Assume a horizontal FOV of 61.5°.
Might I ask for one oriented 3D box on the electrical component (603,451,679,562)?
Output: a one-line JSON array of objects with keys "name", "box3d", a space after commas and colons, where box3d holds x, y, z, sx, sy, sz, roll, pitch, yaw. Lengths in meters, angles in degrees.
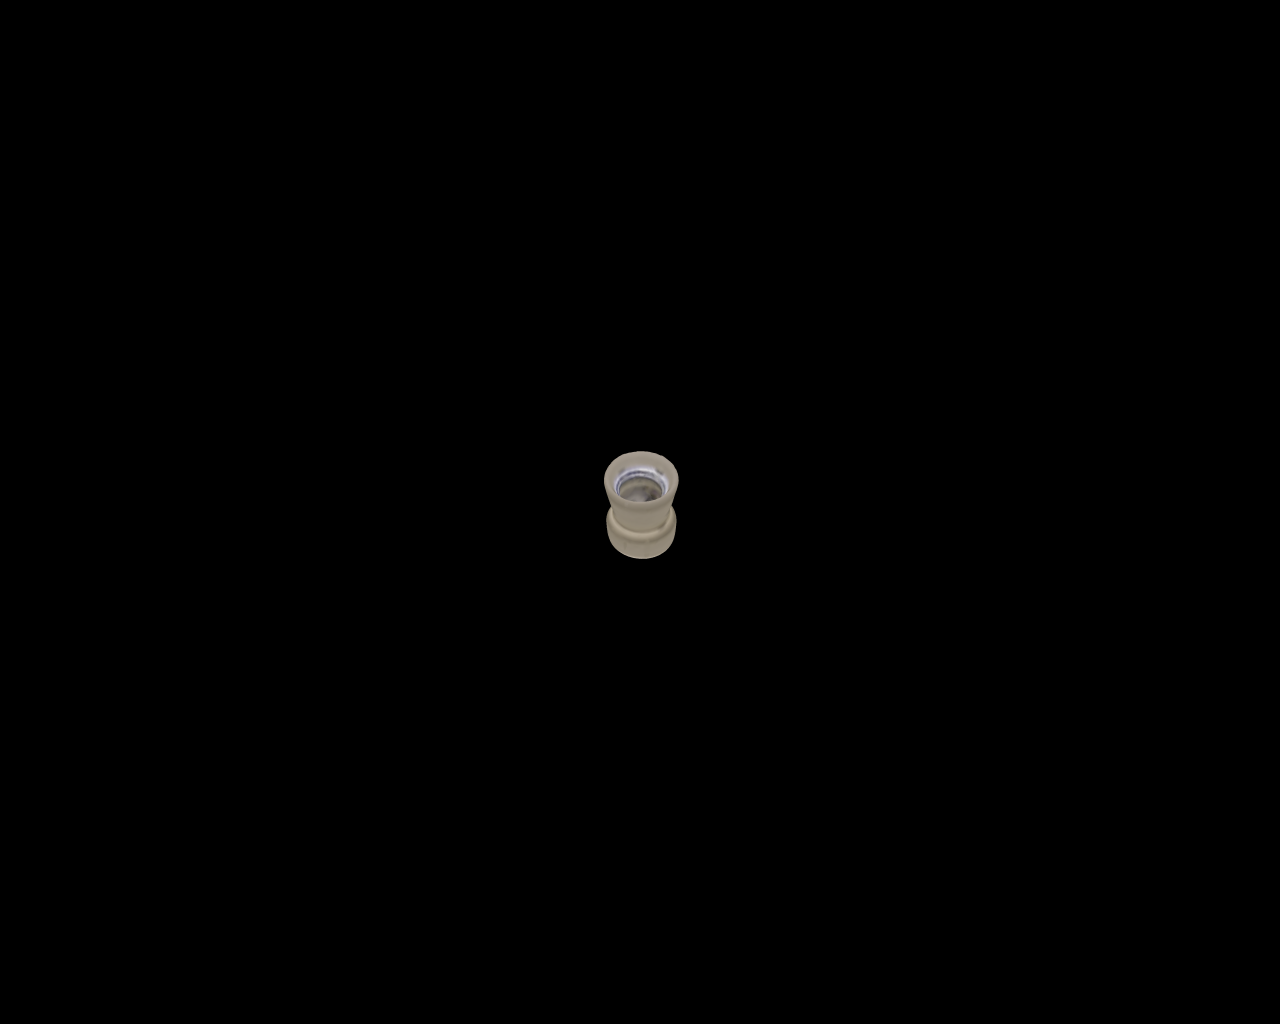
[{"name": "electrical component", "box3d": [0.001, -0.003, 0.650, 0.045, 0.045, 0.055, 0, -42, 0]}]
